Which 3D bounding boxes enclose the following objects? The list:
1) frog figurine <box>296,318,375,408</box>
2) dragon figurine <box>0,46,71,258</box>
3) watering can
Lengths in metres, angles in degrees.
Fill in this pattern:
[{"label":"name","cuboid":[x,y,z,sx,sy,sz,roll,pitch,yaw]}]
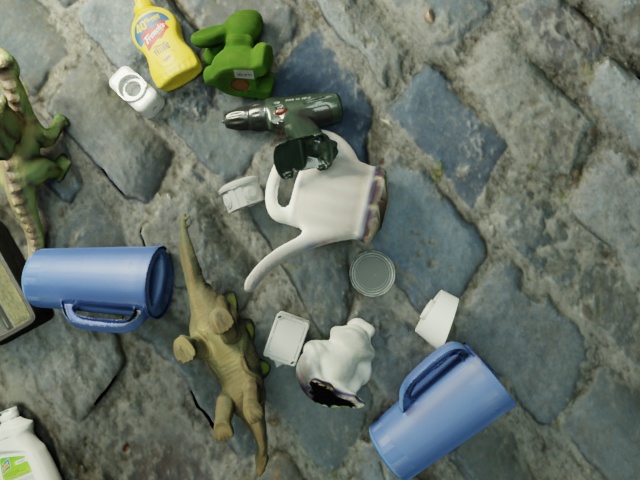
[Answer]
[{"label":"frog figurine","cuboid":[0.032,0.216,0.939,0.137,0.120,0.163,22,51,-5]},{"label":"dragon figurine","cuboid":[-0.546,-0.142,0.910,0.122,0.241,0.413,-5,83,-4]},{"label":"watering can","cuboid":[0.003,-0.047,0.935,0.224,0.102,0.354,13,66,4]}]
